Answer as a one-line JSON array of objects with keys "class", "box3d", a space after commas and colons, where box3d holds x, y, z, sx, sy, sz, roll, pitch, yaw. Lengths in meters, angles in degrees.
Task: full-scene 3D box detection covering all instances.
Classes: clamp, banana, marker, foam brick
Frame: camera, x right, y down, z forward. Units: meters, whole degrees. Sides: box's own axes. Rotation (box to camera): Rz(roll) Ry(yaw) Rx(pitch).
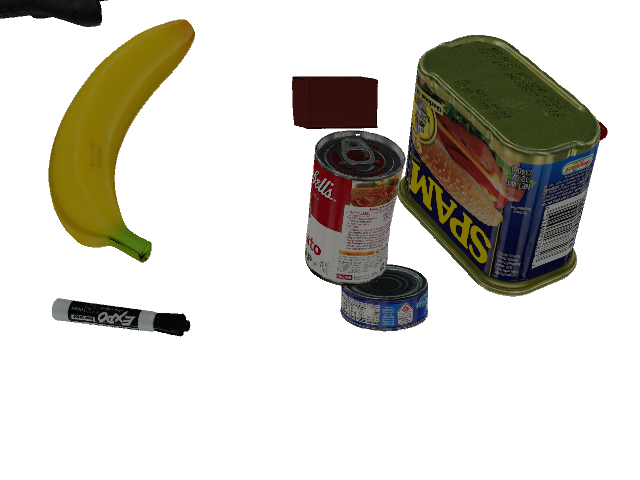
[{"class": "clamp", "box3d": [-0.196, -0.188, 0.799, 0.172, 0.039, 0.120, 12, 24, 28]}, {"class": "banana", "box3d": [-0.121, -0.064, 0.638, 0.069, 0.197, 0.037, 8, -38, -6]}, {"class": "marker", "box3d": [-0.167, 0.065, 0.897, 0.121, 0.020, 0.020, 6, 1, 14]}, {"class": "foam brick", "box3d": [0.015, -0.143, 1.104, 0.078, 0.051, 0.053, -3, 13, -19]}]

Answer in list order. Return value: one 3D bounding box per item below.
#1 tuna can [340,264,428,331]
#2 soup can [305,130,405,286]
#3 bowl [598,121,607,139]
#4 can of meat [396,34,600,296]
[{"class": "tuna can", "box3d": [0.062, 0.054, 1.038, 0.086, 0.034, 0.086, 0, 22, 0]}, {"class": "soup can", "box3d": [0.025, -0.024, 0.821, 0.068, 0.102, 0.068, 4, 36, -3]}, {"class": "bowl", "box3d": [0.238, -0.112, 1.209, 0.162, 0.055, 0.162, 5, 23, -2]}, {"class": "can of meat", "box3d": [0.084, -0.038, 0.516, 0.057, 0.084, 0.102, -19, 47, -22]}]
